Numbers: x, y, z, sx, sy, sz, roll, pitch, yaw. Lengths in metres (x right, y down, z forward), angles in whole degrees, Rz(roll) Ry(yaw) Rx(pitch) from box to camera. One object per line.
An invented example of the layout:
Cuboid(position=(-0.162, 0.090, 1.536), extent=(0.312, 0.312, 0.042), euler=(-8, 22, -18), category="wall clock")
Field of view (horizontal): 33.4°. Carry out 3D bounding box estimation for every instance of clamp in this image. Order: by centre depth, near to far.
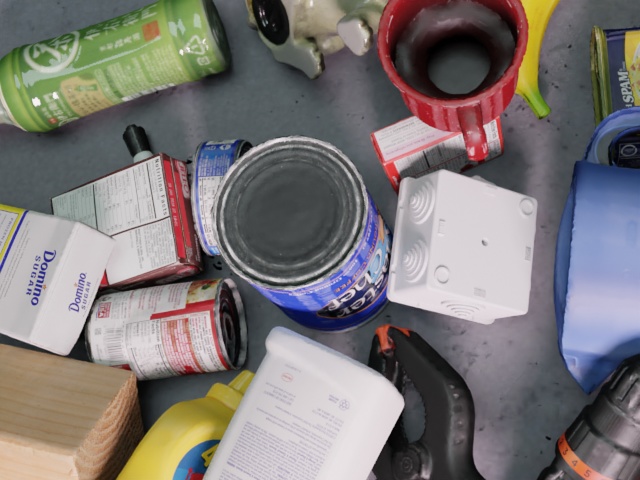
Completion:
Cuboid(position=(0.077, 0.150, 0.697), extent=(0.165, 0.036, 0.210), euler=(-26, 59, 40), category="clamp")

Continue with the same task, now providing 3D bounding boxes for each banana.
Cuboid(position=(0.180, -0.186, 0.800), extent=(0.069, 0.037, 0.198), euler=(28, 83, 1), category="banana")

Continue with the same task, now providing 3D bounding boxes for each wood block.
Cuboid(position=(-0.238, 0.135, 0.760), extent=(0.206, 0.091, 0.090), euler=(9, 35, 16), category="wood block")

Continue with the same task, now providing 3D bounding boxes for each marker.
Cuboid(position=(-0.129, -0.039, 0.839), extent=(0.020, 0.020, 0.121), euler=(-26, 70, 5), category="marker")

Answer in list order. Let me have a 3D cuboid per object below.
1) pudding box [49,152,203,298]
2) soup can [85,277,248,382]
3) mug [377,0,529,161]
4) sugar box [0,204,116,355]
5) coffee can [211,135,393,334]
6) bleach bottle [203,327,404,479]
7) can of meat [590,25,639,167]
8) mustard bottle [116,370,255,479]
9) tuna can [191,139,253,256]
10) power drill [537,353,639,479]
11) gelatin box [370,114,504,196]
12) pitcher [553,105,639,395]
Cuboid(position=(-0.148, -0.005, 0.809), extent=(0.114, 0.039, 0.090), euler=(-18, 71, 22), category="pudding box")
Cuboid(position=(-0.111, 0.067, 0.777), extent=(0.102, 0.068, 0.068), euler=(-8, 72, 11), category="soup can")
Cuboid(position=(0.091, -0.107, 0.690), extent=(0.093, 0.081, 0.117), euler=(-16, 77, 7), category="mug")
Cuboid(position=(-0.236, 0.022, 0.802), extent=(0.177, 0.048, 0.093), euler=(13, 78, 38), category="sugar box")
Cuboid(position=(-0.005, 0.001, 0.732), extent=(0.103, 0.140, 0.103), euler=(-4, 73, 12), category="coffee can")
Cuboid(position=(-0.047, 0.185, 0.675), extent=(0.103, 0.068, 0.250), euler=(22, 73, 31), category="bleach bottle")
Cuboid(position=(0.237, -0.102, 0.749), extent=(0.084, 0.057, 0.102), euler=(-4, 74, 10), category="can of meat")
Cuboid(position=(-0.098, 0.169, 0.725), extent=(0.058, 0.096, 0.191), euler=(19, 61, 33), category="mustard bottle")
Cuboid(position=(-0.067, -0.032, 0.786), extent=(0.034, 0.086, 0.086), euler=(-3, 74, 10), category="tuna can")
Cuboid(position=(0.219, 0.180, 0.638), extent=(0.188, 0.057, 0.185), euler=(35, 118, 20), category="power drill")
Cuboid(position=(0.086, -0.070, 0.767), extent=(0.089, 0.073, 0.030), euler=(-23, 70, 6), category="gelatin box")
Cuboid(position=(0.272, 0.013, 0.670), extent=(0.243, 0.149, 0.145), euler=(4, 37, 11), category="pitcher")
